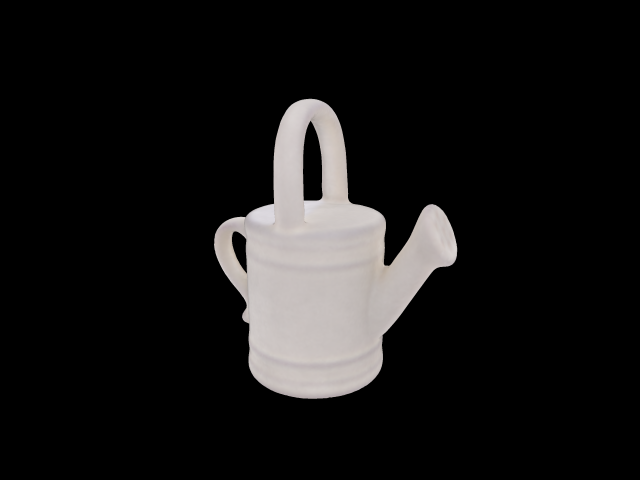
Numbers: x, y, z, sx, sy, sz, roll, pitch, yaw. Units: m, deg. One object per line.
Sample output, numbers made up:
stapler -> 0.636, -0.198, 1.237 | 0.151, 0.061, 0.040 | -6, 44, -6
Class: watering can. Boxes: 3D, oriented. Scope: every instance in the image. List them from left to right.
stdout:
watering can -> 0.005, 0.001, 0.402 | 0.172, 0.194, 0.101 | 1, 16, 3
